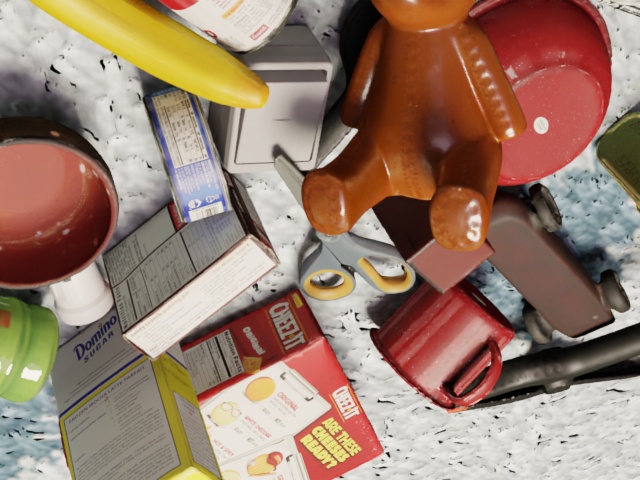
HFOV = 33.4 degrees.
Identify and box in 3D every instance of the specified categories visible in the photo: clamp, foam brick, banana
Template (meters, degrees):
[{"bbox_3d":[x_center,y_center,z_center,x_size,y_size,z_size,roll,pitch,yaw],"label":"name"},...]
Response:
[{"bbox_3d":[0.211,0.110,0.929,0.210,0.036,0.164,-11,160,-8],"label":"clamp"},{"bbox_3d":[0.059,-0.101,0.709,0.120,0.039,0.172,12,122,-9],"label":"clamp"},{"bbox_3d":[0.081,-0.011,0.783,0.053,0.078,0.051,-40,133,13],"label":"foam brick"},{"bbox_3d":[-0.119,-0.128,0.607,0.197,0.070,0.037,30,92,-26],"label":"banana"}]

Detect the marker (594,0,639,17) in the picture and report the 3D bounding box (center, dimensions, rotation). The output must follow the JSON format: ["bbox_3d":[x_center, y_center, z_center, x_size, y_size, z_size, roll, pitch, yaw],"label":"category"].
[{"bbox_3d":[0.193,-0.174,0.737,0.120,0.020,0.020,10,122,-28],"label":"marker"}]

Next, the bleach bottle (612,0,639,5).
[{"bbox_3d":[0.214,-0.261,0.639,0.102,0.068,0.251,-38,146,-35],"label":"bleach bottle"}]

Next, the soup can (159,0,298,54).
[{"bbox_3d":[-0.068,-0.160,0.609,0.102,0.068,0.068,31,111,-38],"label":"soup can"}]

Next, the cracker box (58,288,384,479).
[{"bbox_3d":[-0.076,0.153,0.854,0.213,0.072,0.164,-27,133,-2],"label":"cracker box"}]

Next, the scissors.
[{"bbox_3d":[-0.005,0.001,0.764,0.096,0.016,0.201,-23,144,29],"label":"scissors"}]

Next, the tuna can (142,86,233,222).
[{"bbox_3d":[-0.084,-0.055,0.674,0.033,0.086,0.086,-18,131,-6],"label":"tuna can"}]

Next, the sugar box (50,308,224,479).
[{"bbox_3d":[-0.131,0.124,0.737,0.093,0.176,0.048,-36,129,8],"label":"sugar box"}]

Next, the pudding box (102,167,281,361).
[{"bbox_3d":[-0.090,0.014,0.724,0.113,0.090,0.039,-39,130,10],"label":"pudding box"}]

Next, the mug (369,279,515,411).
[{"bbox_3d":[0.104,0.081,0.843,0.093,0.117,0.081,35,103,-34],"label":"mug"}]

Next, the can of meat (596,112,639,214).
[{"bbox_3d":[0.267,-0.041,0.819,0.057,0.102,0.083,-43,128,12],"label":"can of meat"}]

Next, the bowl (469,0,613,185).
[{"bbox_3d":[0.147,-0.095,0.758,0.162,0.055,0.162,-11,130,-14],"label":"bowl"}]
